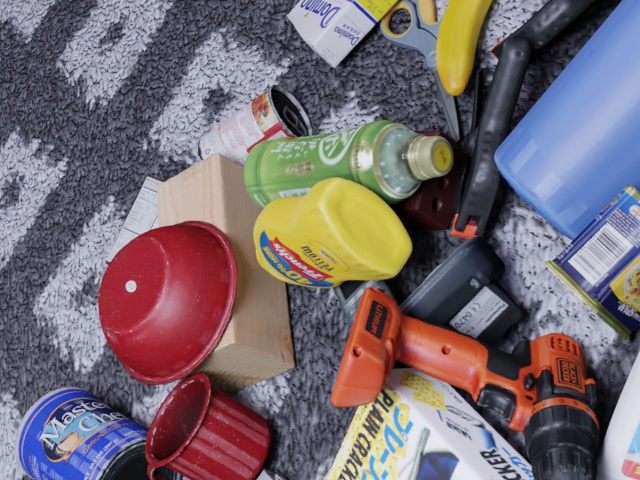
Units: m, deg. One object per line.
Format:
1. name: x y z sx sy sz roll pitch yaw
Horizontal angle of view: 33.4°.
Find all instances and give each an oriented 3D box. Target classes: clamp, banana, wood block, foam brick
1. clamp: 0.216 -0.204 0.884 0.036 0.164 0.210 48 130 -2
2. banana: 0.150 -0.222 0.990 0.070 0.037 0.198 17 75 57
3. wood block: -0.095 0.033 1.042 0.090 0.090 0.206 -26 56 29
4. clamp: 0.144 -0.087 0.906 0.039 0.120 0.171 9 76 2
5. foam brick: 0.091 -0.053 0.959 0.051 0.052 0.078 6 74 41

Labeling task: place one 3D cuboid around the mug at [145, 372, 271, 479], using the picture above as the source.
1. mug: -0.107 0.189 0.972 0.117 0.081 0.093 -48 26 14

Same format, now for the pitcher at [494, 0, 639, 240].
1. pitcher: 0.251 -0.118 0.823 0.243 0.149 0.145 -48 64 15

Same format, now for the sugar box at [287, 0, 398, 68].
1. sugar box: 0.048 -0.267 1.088 0.176 0.048 0.093 -44 35 10

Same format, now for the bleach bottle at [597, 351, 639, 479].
1. bleach bottle: 0.256 0.124 0.730 0.102 0.068 0.251 23 92 10

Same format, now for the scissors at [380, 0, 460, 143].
1. scissors: 0.097 -0.174 1.035 0.096 0.016 0.201 -13 62 36

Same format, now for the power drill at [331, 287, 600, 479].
1. power drill: 0.106 0.109 0.759 0.184 0.187 0.057 -70 -1 -64

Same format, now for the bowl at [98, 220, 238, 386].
1. bowl: -0.153 0.049 0.982 0.162 0.055 0.162 -18 59 34

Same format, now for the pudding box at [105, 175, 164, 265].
1. pudding box: -0.175 -0.007 1.161 0.090 0.039 0.113 21 82 43

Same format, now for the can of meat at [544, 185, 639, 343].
1. can of meat: 0.226 0.018 0.786 0.084 0.102 0.057 -46 50 9

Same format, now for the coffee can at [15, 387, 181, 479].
1. coffee can: -0.219 0.216 1.049 0.141 0.102 0.103 20 83 42

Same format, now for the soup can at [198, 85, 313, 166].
1. soup can: -0.067 -0.104 1.099 0.102 0.068 0.068 -32 53 24

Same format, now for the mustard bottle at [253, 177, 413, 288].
1. mustard bottle: -0.006 0.002 0.938 0.058 0.096 0.192 -58 20 -23
